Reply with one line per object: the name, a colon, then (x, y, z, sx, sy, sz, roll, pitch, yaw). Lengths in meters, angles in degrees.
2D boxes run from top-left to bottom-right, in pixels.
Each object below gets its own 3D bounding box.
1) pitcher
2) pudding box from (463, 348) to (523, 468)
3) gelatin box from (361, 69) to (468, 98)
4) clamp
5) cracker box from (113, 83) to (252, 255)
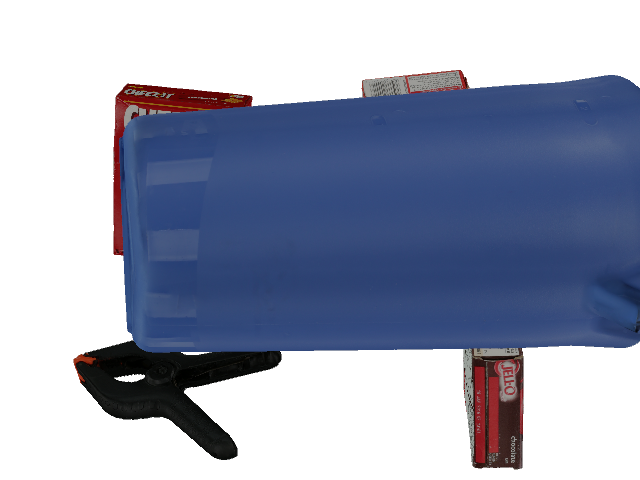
pitcher: (0.028, -0.014, 0.512, 0.242, 0.145, 0.149, -2, -9, -10)
pudding box: (0.123, 0.093, 0.759, 0.039, 0.090, 0.113, -1, 24, 4)
gelatin box: (0.081, -0.107, 0.922, 0.089, 0.030, 0.073, -6, -41, -2)
clamp: (-0.119, 0.114, 0.888, 0.172, 0.039, 0.120, 16, 37, 21)
cracker box: (-0.177, -0.081, 1.357, 0.164, 0.214, 0.072, 6, 22, 2)
